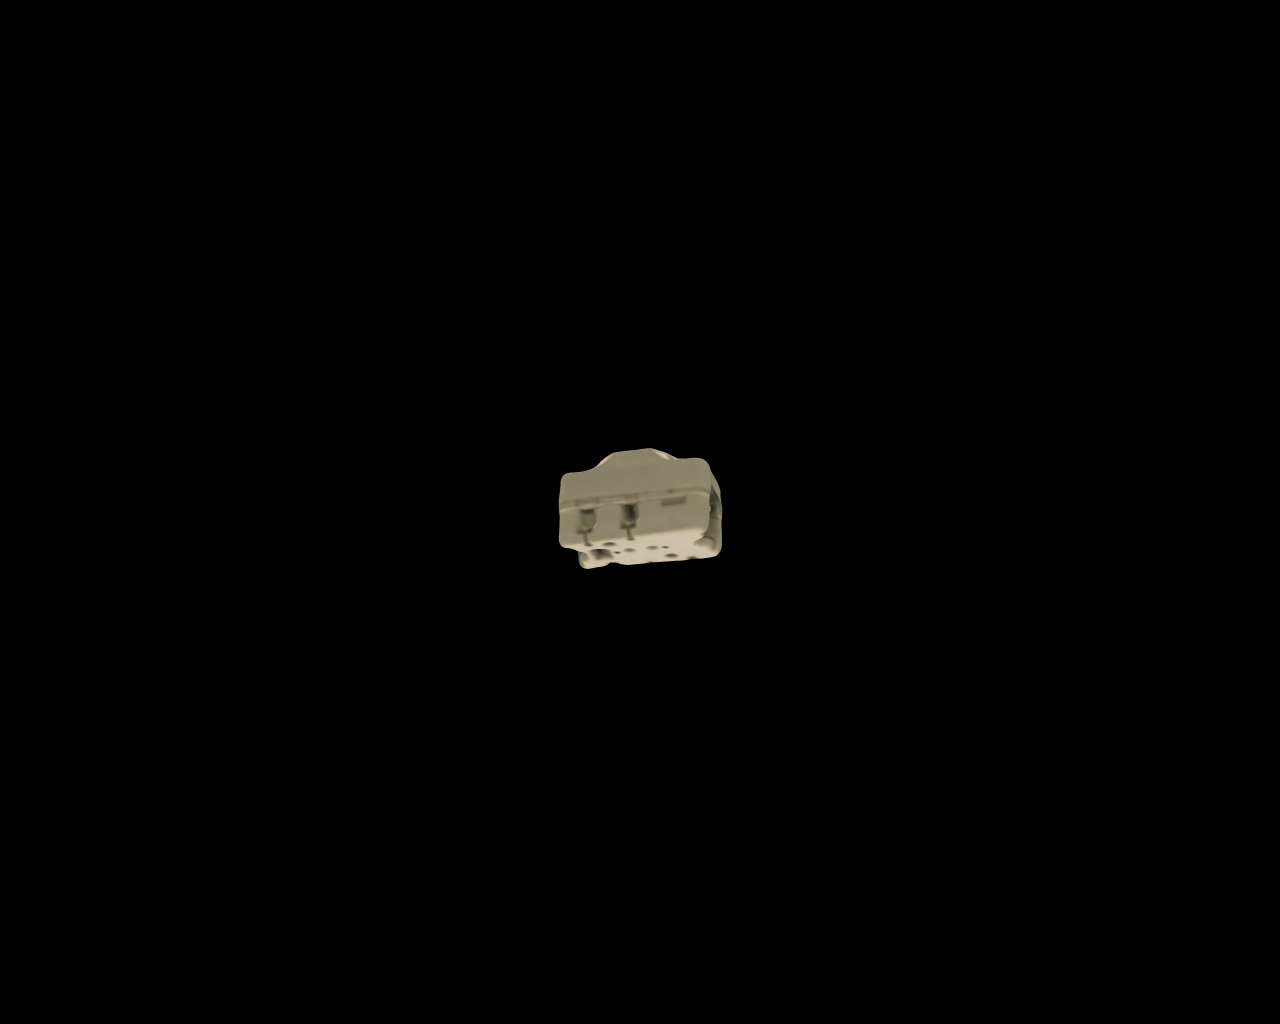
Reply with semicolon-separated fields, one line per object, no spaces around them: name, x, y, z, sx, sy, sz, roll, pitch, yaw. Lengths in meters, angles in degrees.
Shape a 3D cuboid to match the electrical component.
electrical component;0.001;-0.003;0.650;0.089;0.056;0.050;-6;-24;14
